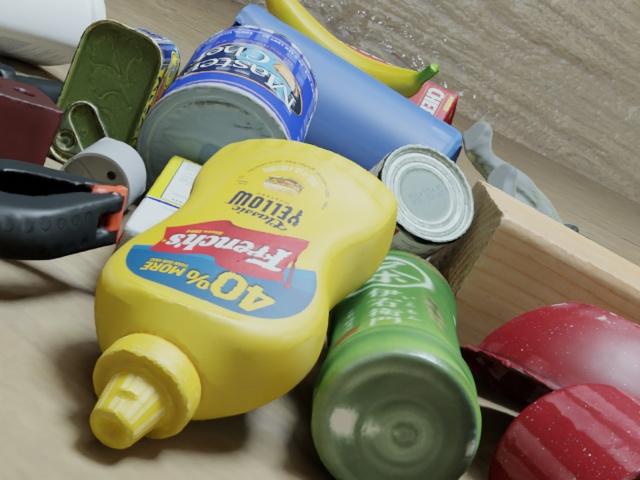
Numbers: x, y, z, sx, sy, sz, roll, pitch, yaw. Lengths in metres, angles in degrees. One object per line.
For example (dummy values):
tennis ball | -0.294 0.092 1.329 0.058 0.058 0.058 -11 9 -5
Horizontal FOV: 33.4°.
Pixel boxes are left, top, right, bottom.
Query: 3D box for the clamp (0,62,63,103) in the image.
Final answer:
clamp | -0.242 -0.114 0.749 0.164 0.036 0.210 26 15 -5

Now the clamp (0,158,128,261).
clamp | -0.167 -0.013 0.462 0.171 0.039 0.120 5 27 -20

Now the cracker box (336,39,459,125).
cracker box | 0.032 -0.140 1.157 0.214 0.072 0.164 27 -16 9

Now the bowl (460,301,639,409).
bowl | 0.153 0.079 0.551 0.162 0.055 0.162 32 -7 4

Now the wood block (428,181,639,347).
wood block | 0.170 0.057 0.666 0.206 0.090 0.091 28 15 -9

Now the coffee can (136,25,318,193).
coffee can | -0.060 -0.081 0.741 0.102 0.103 0.140 24 27 -5

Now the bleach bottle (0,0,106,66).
bleach bottle | -0.300 -0.196 0.876 0.103 0.068 0.250 -4 -3 34

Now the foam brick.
foam brick | -0.201 -0.070 0.623 0.078 0.051 0.053 13 17 -41

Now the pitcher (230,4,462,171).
pitcher | 0.006 -0.106 1.015 0.243 0.145 0.149 31 26 9

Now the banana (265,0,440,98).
banana | 0.025 -0.185 1.053 0.198 0.070 0.037 28 35 15

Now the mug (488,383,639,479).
mug | 0.125 0.117 0.426 0.117 0.093 0.081 52 -3 -22

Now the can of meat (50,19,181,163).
can of meat | -0.141 -0.100 0.747 0.057 0.102 0.084 24 11 0

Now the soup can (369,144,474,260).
soup can | 0.042 -0.008 0.672 0.068 0.068 0.102 12 -28 -23

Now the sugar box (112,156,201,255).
sugar box | -0.060 0.005 0.603 0.093 0.048 0.176 23 17 -5

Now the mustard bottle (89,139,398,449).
mustard bottle | -0.040 0.022 0.454 0.096 0.058 0.191 20 35 13
